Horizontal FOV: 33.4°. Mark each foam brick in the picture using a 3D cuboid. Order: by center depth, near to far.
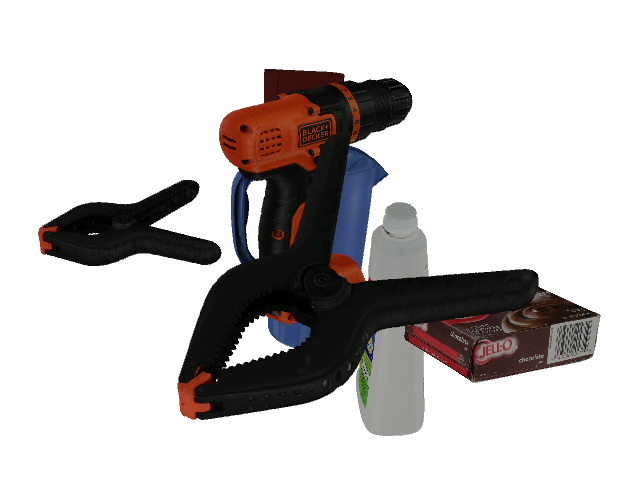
[{"bbox_3d":[-0.019,-0.159,1.161,0.078,0.051,0.053,0,11,-18],"label":"foam brick"}]

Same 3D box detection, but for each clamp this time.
[{"bbox_3d":[-0.003,0.024,0.610,0.209,0.165,0.036,-30,-32,-23],"label":"clamp"},{"bbox_3d":[-0.186,-0.017,1.042,0.171,0.039,0.120,0,33,-9],"label":"clamp"}]

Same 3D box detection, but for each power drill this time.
[{"bbox_3d":[0.001,-0.037,0.885,0.184,0.188,0.057,-17,28,-33],"label":"power drill"}]

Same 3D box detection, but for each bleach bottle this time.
[{"bbox_3d":[0.072,0.069,1.030,0.068,0.251,0.102,-3,37,-3],"label":"bleach bottle"}]

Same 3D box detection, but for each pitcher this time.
[{"bbox_3d":[-0.017,0.007,1.307,0.149,0.243,0.144,16,24,28],"label":"pitcher"}]

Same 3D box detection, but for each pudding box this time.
[{"bbox_3d":[0.131,0.064,0.779,0.113,0.039,0.090,-5,18,-27],"label":"pudding box"}]
